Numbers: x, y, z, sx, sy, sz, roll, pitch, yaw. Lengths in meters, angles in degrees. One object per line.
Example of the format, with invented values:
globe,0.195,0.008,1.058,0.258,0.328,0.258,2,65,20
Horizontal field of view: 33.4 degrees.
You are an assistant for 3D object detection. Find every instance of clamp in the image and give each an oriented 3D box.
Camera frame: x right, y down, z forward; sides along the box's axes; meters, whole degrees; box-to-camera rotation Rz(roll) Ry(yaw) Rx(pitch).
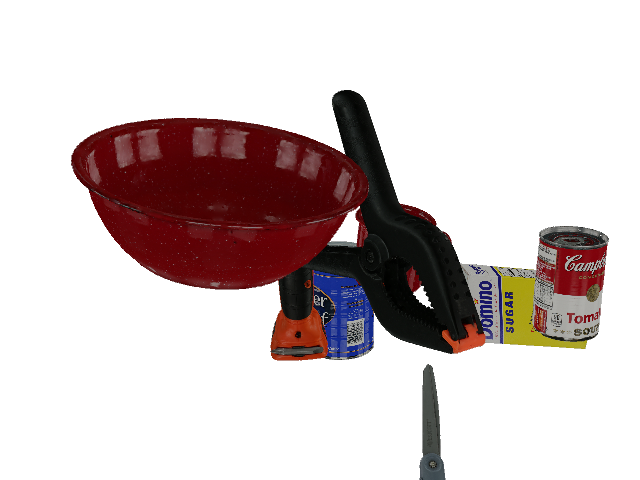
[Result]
clamp,0.049,-0.001,0.783,0.036,0.165,0.210,-12,40,-34

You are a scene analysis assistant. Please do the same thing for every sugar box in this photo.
sugar box,0.254,0.083,1.339,0.176,0.093,0.048,3,19,-13

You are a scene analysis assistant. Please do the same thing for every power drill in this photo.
power drill,-0.027,0.013,1.068,0.057,0.188,0.184,-4,15,1

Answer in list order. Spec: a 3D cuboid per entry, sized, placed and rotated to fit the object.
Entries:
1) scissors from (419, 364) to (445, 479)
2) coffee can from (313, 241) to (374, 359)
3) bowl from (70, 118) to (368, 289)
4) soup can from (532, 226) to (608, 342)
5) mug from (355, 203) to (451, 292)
scissors,0.073,0.191,0.853,0.096,0.202,0.016,-8,-37,-12
coffee can,0.027,0.084,1.520,0.103,0.140,0.103,0,22,0
bowl,-0.057,-0.017,0.591,0.162,0.055,0.162,6,23,-3
soup can,0.252,0.043,1.081,0.068,0.102,0.068,1,17,0
mug,0.094,0.012,1.234,0.117,0.081,0.093,3,25,-6
